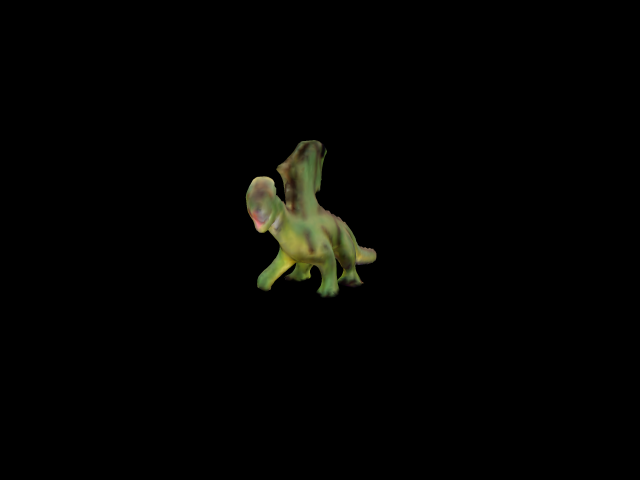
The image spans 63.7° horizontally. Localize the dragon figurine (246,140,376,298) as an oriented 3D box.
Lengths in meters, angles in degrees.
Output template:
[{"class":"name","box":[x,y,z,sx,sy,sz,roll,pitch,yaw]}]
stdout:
[{"class":"dragon figurine","box":[0.003,-0.043,0.850,0.122,0.241,0.413,4,10,27]}]
